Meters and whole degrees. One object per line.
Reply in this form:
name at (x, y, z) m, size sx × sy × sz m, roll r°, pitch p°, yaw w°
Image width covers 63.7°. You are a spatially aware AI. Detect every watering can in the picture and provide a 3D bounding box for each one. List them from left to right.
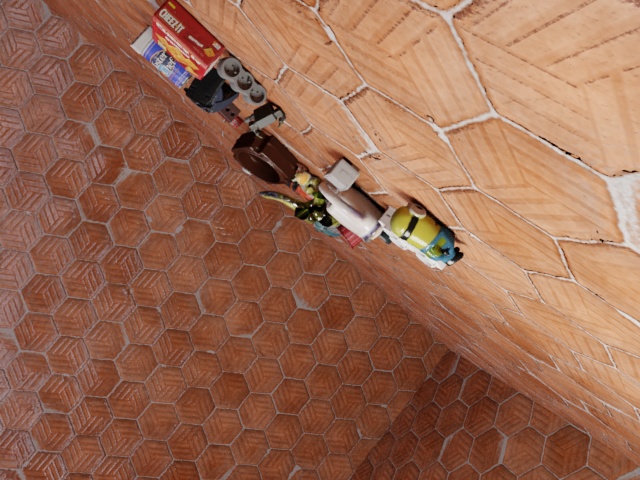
watering can at (0.089, -0.101, 1.521) m, size 0.224 × 0.103 × 0.351 m, roll 39°, pitch -171°, yaw -6°

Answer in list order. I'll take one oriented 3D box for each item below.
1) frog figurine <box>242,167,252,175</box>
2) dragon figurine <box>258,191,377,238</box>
frog figurine at (-0.237, -0.311, 2.014) m, size 0.137 × 0.122 × 0.160 m, roll 2°, pitch -169°, yaw -38°
dragon figurine at (0.005, -0.090, 1.780) m, size 0.412 × 0.123 × 0.240 m, roll 18°, pitch 172°, yaw 16°
